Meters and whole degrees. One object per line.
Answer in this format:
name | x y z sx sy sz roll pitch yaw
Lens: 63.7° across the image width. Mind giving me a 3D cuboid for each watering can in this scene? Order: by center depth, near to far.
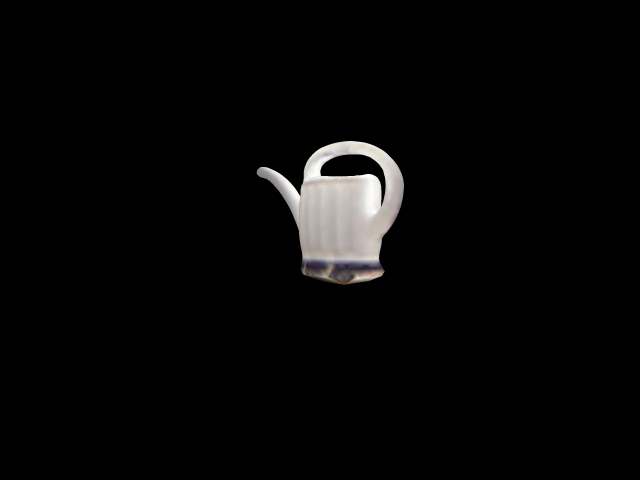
watering can | 0.003 -0.043 0.850 0.104 0.225 0.347 1 -1 -40
